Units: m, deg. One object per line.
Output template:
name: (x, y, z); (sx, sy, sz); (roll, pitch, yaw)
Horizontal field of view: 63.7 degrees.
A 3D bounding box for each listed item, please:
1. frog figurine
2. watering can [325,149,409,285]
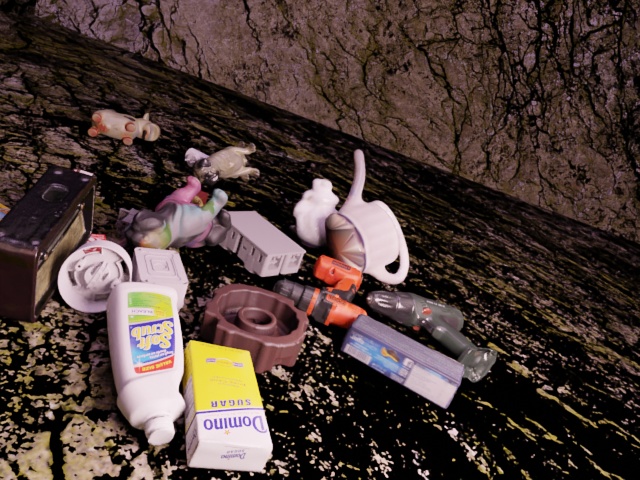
frog figurine: (0.004, -0.064, 1.270); (0.137, 0.157, 0.125); (22, 22, -2)
watering can: (0.098, -0.048, 1.230); (0.226, 0.102, 0.350); (-16, 80, -44)
